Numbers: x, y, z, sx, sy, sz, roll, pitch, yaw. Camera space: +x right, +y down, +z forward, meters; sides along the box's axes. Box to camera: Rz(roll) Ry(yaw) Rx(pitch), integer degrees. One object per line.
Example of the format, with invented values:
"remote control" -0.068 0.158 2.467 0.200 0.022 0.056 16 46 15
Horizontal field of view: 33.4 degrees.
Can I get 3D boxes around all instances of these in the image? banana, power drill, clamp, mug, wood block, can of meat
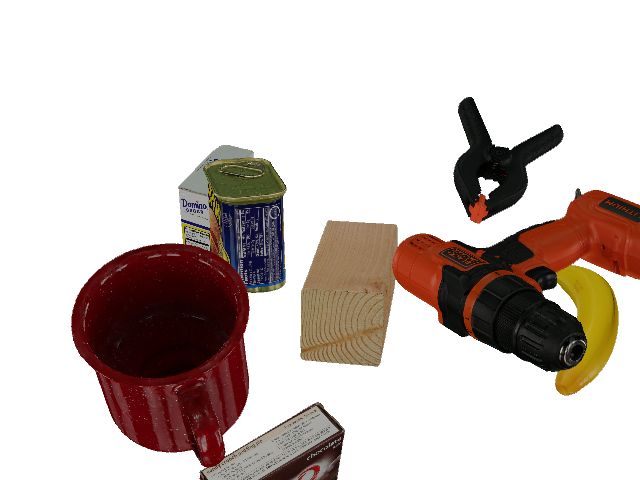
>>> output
"banana" 0.245 0.075 0.997 0.070 0.037 0.197 -26 23 19
"power drill" 0.171 0.023 0.768 0.187 0.057 0.185 -15 28 -27
"clamp" 0.183 -0.092 1.164 0.120 0.039 0.171 22 49 19
"mug" -0.077 0.071 0.577 0.093 0.117 0.081 -22 -38 -16
"wood block" 0.037 0.056 1.242 0.091 0.090 0.206 4 23 7
"can of meat" -0.062 -0.013 0.876 0.057 0.084 0.102 -6 22 -12

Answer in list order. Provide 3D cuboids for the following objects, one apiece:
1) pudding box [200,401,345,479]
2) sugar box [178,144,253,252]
"pudding box" -0.038 0.184 0.814 0.113 0.090 0.039 -29 56 -28
"sugar box" -0.107 -0.005 1.134 0.048 0.176 0.093 15 40 20
